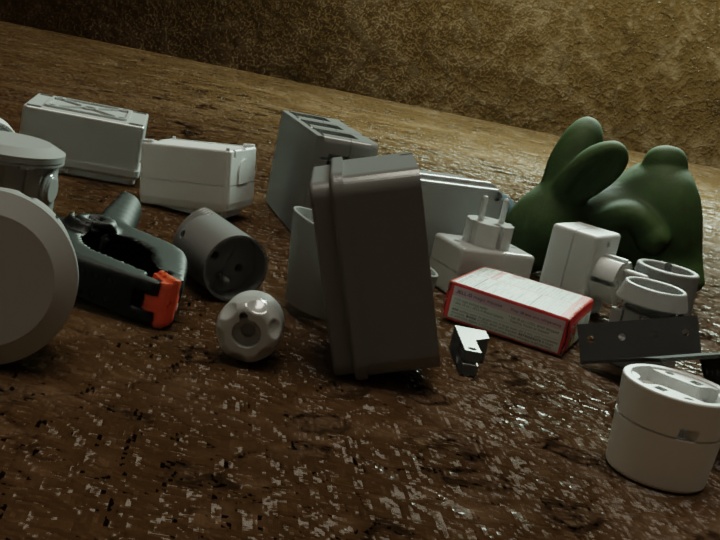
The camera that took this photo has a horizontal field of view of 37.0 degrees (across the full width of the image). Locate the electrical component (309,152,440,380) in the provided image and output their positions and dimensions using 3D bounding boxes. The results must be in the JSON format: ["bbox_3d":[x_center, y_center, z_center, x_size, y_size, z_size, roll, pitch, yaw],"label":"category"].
[{"bbox_3d":[0.008,-0.004,0.592,0.057,0.113,0.078,-7,14,1],"label":"electrical component"}]

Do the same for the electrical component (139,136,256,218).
[{"bbox_3d":[-0.143,-0.079,0.913,0.096,0.061,0.062,7,11,15],"label":"electrical component"}]

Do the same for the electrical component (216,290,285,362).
[{"bbox_3d":[-0.058,0.027,0.584,0.035,0.035,0.061,12,10,-1],"label":"electrical component"}]

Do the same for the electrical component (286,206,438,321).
[{"bbox_3d":[0.000,0.000,0.686,0.099,0.064,0.099,11,13,-3],"label":"electrical component"}]

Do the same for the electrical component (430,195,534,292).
[{"bbox_3d":[0.097,-0.019,0.829,0.066,0.076,0.047,6,14,-25],"label":"electrical component"}]

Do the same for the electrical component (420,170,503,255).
[{"bbox_3d":[0.054,-0.041,0.883,0.113,0.078,0.057,4,12,-32],"label":"electrical component"}]

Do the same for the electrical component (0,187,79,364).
[{"bbox_3d":[-0.171,0.000,0.498,0.080,0.080,0.051,9,8,-14],"label":"electrical component"}]

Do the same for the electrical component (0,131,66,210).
[{"bbox_3d":[-0.257,-0.070,0.778,0.080,0.051,0.080,12,13,-3],"label":"electrical component"}]

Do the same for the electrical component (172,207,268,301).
[{"bbox_3d":[-0.096,-0.013,0.699,0.043,0.043,0.081,4,15,-32],"label":"electrical component"}]

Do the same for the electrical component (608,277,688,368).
[{"bbox_3d":[0.193,0.037,0.726,0.066,0.055,0.048,-1,18,-45],"label":"electrical component"}]

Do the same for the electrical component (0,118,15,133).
[{"bbox_3d":[-0.300,-0.095,0.831,0.057,0.058,0.078,19,14,38],"label":"electrical component"}]

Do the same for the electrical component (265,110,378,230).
[{"bbox_3d":[-0.033,-0.083,0.952,0.062,0.089,0.150,8,14,-17],"label":"electrical component"}]

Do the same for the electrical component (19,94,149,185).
[{"bbox_3d":[-0.254,-0.122,0.992,0.109,0.056,0.108,10,13,-11],"label":"electrical component"}]

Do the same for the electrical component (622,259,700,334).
[{"bbox_3d":[0.240,0.020,0.858,0.055,0.047,0.055,12,13,-3],"label":"electrical component"}]

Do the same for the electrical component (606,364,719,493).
[{"bbox_3d":[0.152,0.078,0.531,0.055,0.047,0.055,11,13,-3],"label":"electrical component"}]

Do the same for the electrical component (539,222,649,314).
[{"bbox_3d":[0.186,0.005,0.835,0.077,0.065,0.047,21,15,33],"label":"electrical component"}]
